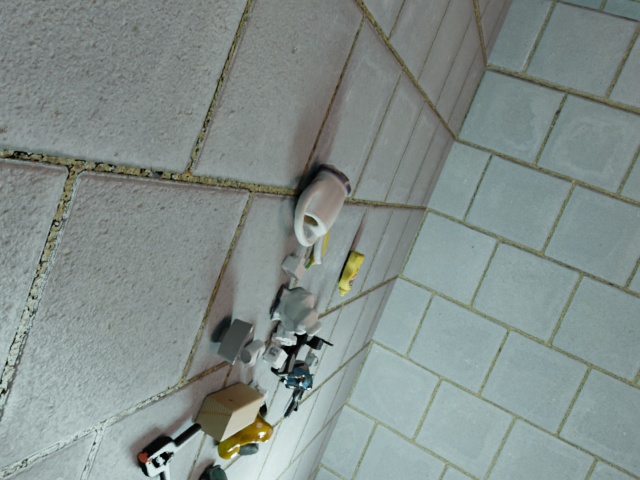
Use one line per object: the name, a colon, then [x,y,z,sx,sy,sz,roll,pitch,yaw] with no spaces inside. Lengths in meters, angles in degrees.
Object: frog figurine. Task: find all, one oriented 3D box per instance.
frog figurine: [-0.056,0.220,1.559,0.139,0.160,0.121,-61,163,-14]

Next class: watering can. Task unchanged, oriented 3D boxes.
watering can: [0.004,-0.073,1.454,0.227,0.104,0.341,-60,160,-18]
